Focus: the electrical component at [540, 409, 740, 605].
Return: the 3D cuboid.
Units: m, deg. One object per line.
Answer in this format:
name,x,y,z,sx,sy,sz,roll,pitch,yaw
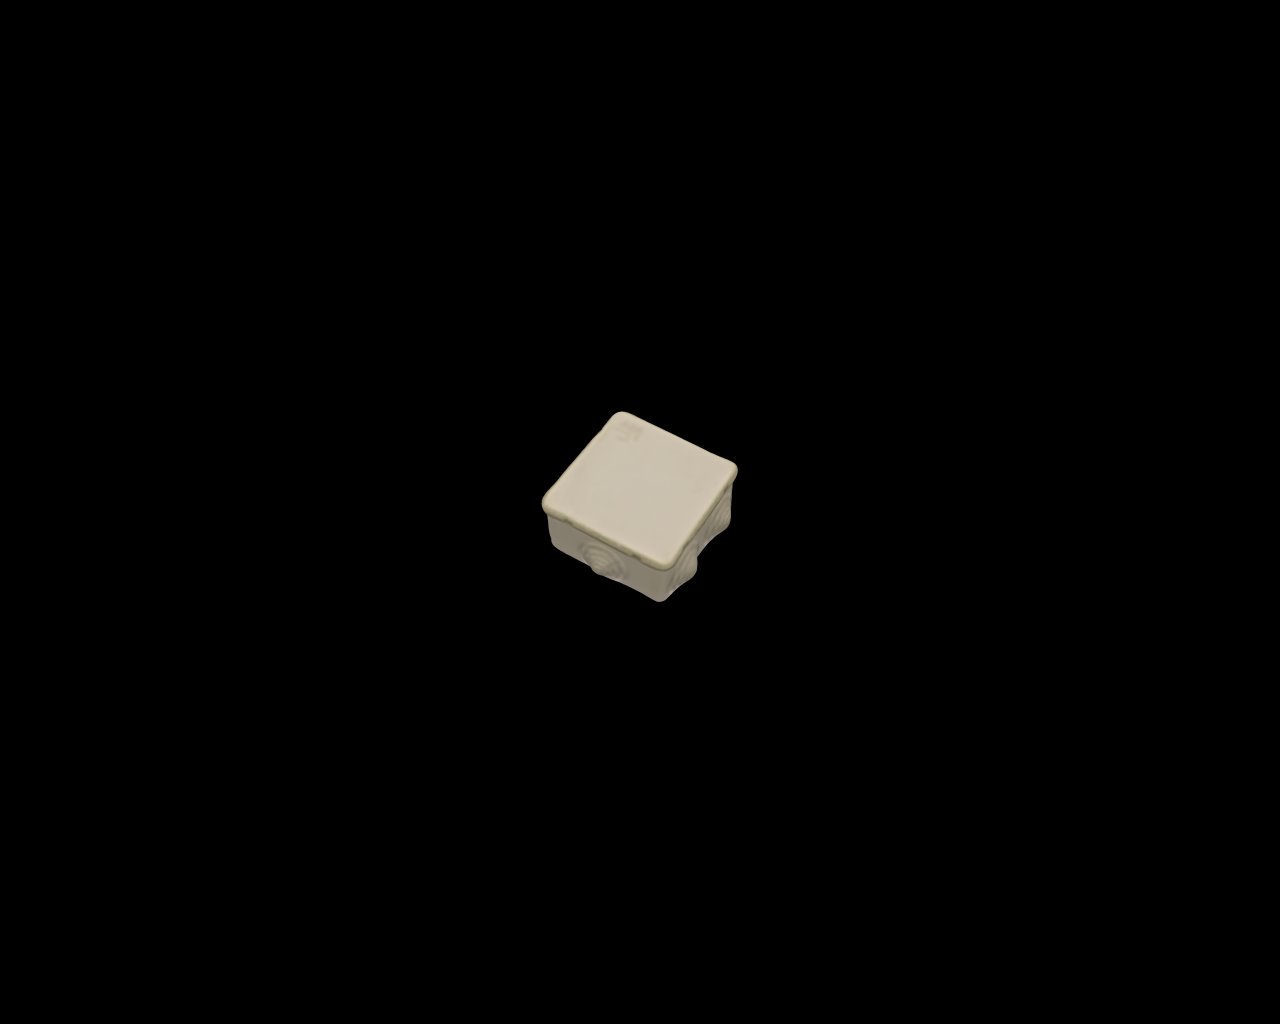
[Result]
electrical component,0.001,-0.003,0.650,0.100,0.100,0.048,27,-32,18
